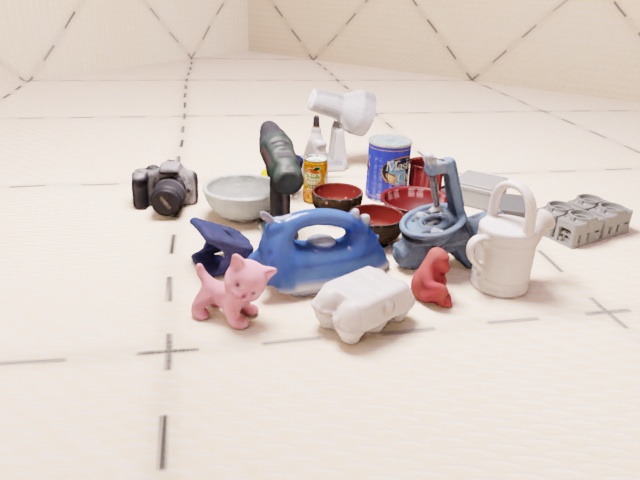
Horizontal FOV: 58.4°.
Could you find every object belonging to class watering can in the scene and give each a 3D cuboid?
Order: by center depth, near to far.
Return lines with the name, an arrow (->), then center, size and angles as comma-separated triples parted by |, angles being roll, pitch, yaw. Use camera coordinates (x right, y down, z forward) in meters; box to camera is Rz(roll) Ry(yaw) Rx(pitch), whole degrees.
watering can -> 0.324, -0.011, 0.978 | 0.100, 0.194, 0.173 | 22, 32, 35

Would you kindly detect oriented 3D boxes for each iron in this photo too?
iron -> 0.009, 0.004, 0.985 | 0.259, 0.141, 0.118 | -8, 27, -21

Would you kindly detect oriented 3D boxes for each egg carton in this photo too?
egg carton -> 0.068, 0.097, 0.876 | 0.151, 0.069, 0.107 | -19, 33, -38

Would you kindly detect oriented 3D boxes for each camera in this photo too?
camera -> -0.344, -0.114, 1.251 | 0.143, 0.101, 0.136 | -1, 26, -5

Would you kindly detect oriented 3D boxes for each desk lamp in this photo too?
desk lamp -> 0.043, -0.299, 1.540 | 0.203, 0.214, 0.117 | -5, 26, -14

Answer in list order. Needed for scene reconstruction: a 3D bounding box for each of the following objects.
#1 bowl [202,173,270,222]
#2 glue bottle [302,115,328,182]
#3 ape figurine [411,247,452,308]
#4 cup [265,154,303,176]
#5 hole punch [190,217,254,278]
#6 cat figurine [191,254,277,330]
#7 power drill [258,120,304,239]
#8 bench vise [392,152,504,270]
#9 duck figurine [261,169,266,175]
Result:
bowl -> -0.167, -0.084, 1.232 | 0.167, 0.075, 0.167 | 2, 25, -1
glue bottle -> -0.010, -0.223, 1.423 | 0.037, 0.173, 0.077 | -18, 32, -36
ape figurine -> 0.191, 0.057, 0.945 | 0.076, 0.092, 0.078 | 15, 28, 25
cup -> -0.079, -0.146, 1.347 | 0.092, 0.095, 0.117 | -12, 29, -27
hole punch -> -0.176, 0.004, 1.028 | 0.101, 0.091, 0.108 | -12, 29, -28
cat figurine -> -0.132, 0.067, 0.868 | 0.127, 0.118, 0.067 | 10, 26, 15
power drill -> -0.085, -0.113, 1.143 | 0.076, 0.208, 0.229 | -6, 26, -15
bench vise -> 0.235, -0.057, 1.039 | 0.208, 0.220, 0.121 | -12, 29, -28
duck figurine -> -0.111, -0.193, 1.454 | 0.077, 0.086, 0.104 | 3, 25, 2
